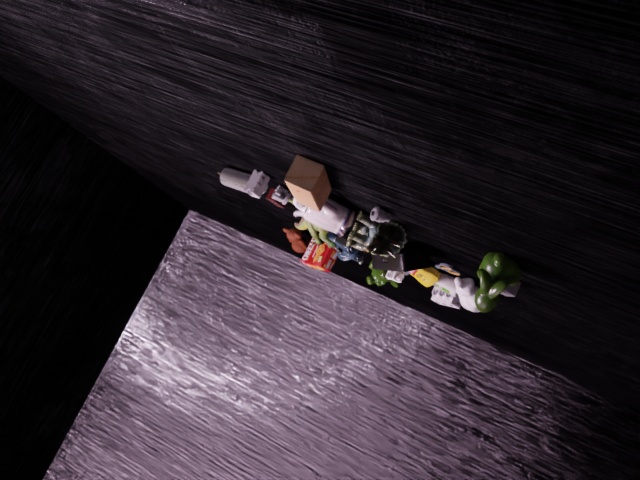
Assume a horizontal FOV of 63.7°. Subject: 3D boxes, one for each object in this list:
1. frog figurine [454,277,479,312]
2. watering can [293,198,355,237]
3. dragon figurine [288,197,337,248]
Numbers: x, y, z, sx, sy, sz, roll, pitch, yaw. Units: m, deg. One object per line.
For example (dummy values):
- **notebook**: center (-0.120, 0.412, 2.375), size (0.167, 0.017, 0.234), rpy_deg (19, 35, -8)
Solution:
- **frog figurine**: center (0.572, 0.209, 1.966), size (0.158, 0.121, 0.139), rpy_deg (19, -164, -39)
- **watering can**: center (0.006, -0.092, 1.837), size (0.224, 0.105, 0.345), rpy_deg (26, 170, -3)
- **dragon figurine**: center (-0.037, -0.096, 2.081), size (0.412, 0.124, 0.238), rpy_deg (13, 147, 48)
